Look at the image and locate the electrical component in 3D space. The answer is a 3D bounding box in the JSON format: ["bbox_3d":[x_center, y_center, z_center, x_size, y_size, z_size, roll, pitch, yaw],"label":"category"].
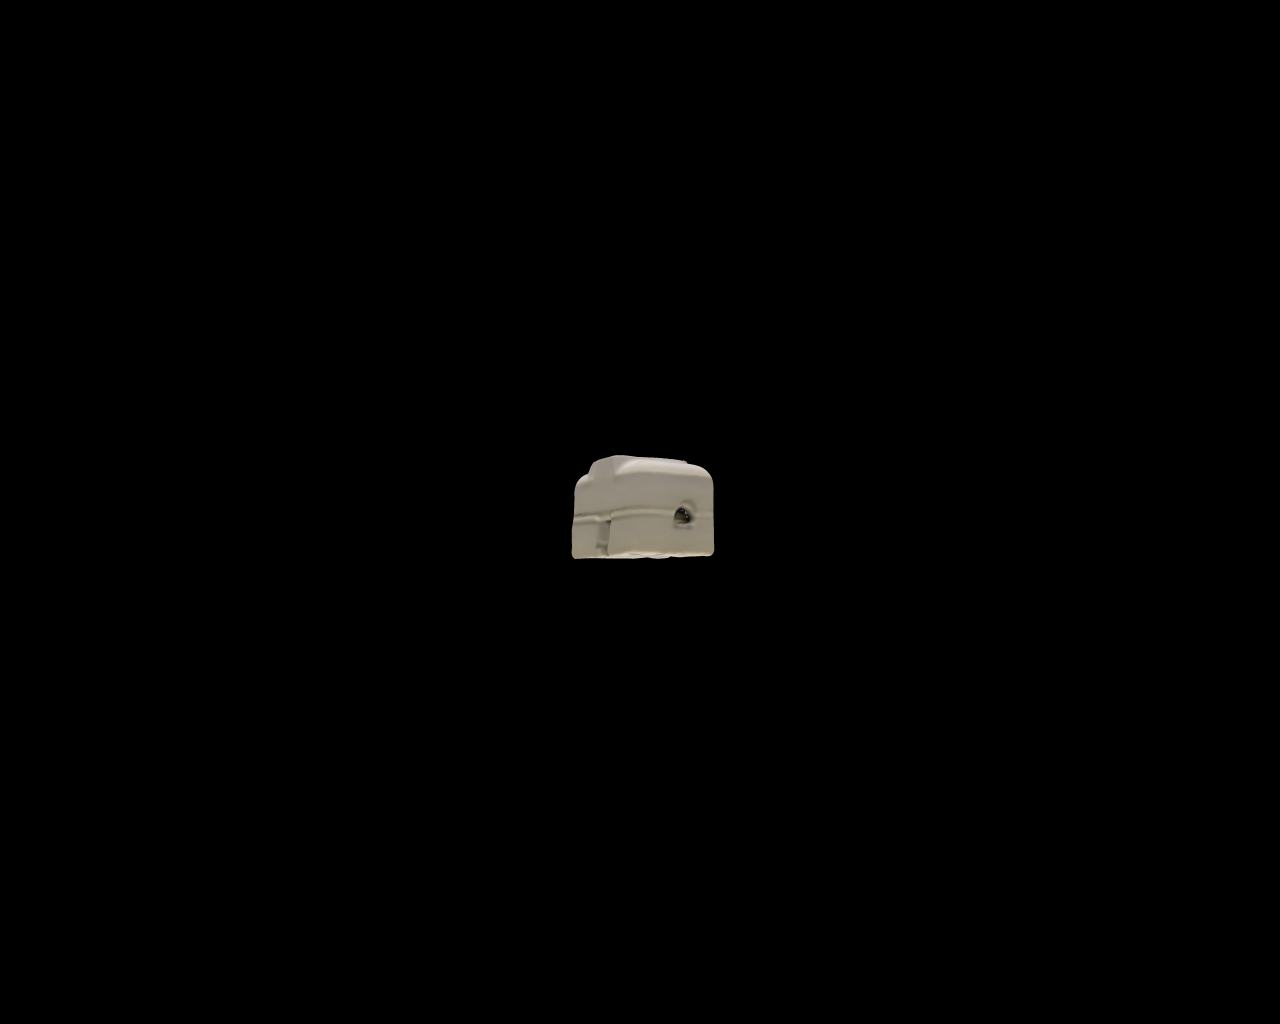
[{"bbox_3d":[0.001,-0.003,0.650,0.054,0.059,0.095,3,-5,-32],"label":"electrical component"}]
